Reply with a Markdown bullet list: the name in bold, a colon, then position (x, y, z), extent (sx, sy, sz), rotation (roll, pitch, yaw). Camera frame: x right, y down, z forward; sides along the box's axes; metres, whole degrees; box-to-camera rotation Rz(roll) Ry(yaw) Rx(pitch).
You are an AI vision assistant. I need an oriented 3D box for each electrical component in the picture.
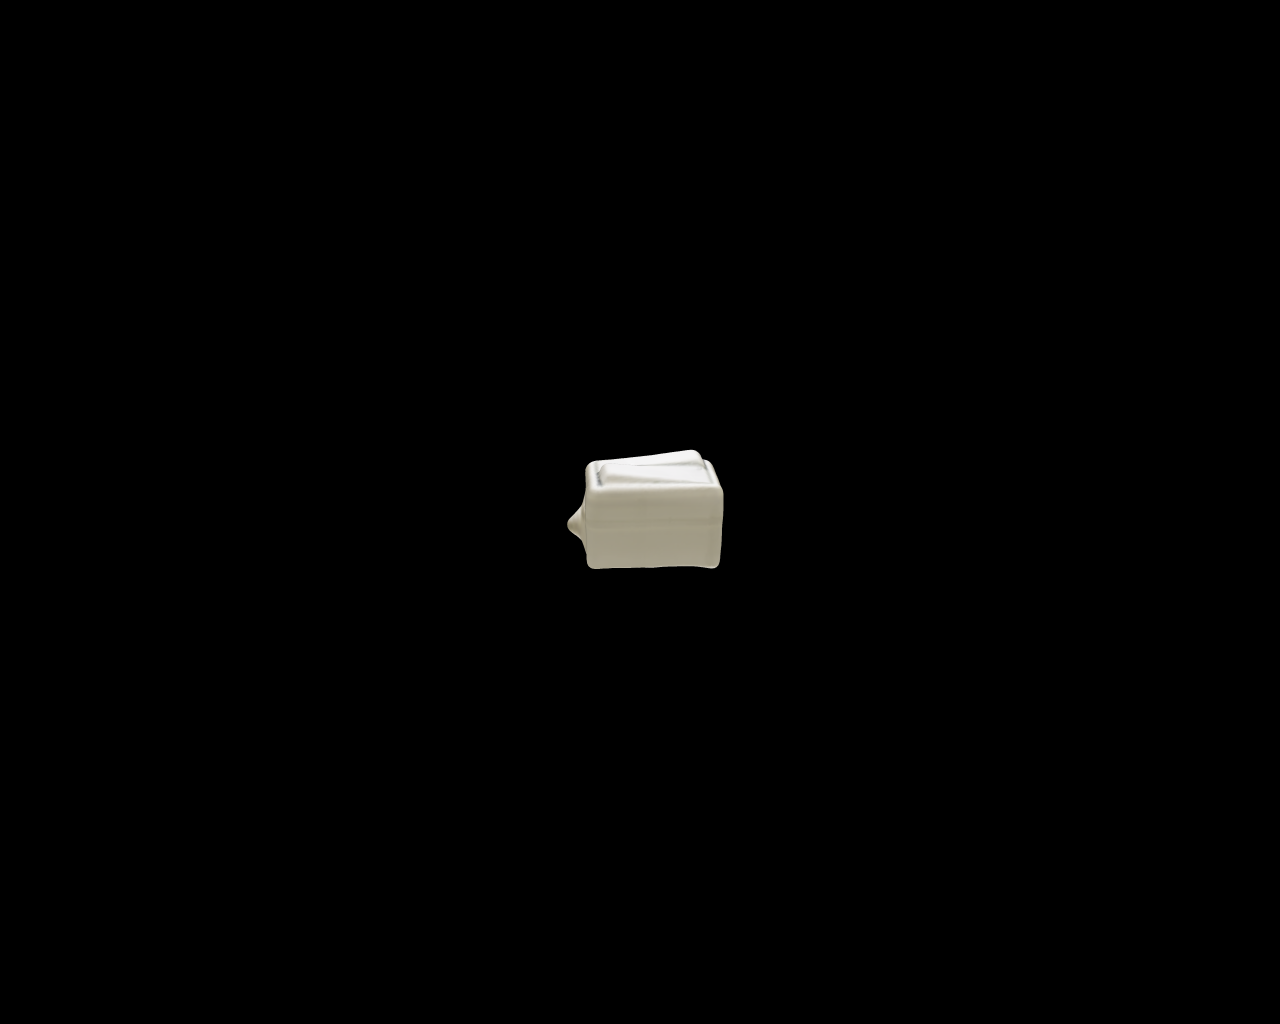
- **electrical component**: position (0.001, -0.003, 0.650), extent (0.096, 0.061, 0.062), rotation (-1, 20, -2)
